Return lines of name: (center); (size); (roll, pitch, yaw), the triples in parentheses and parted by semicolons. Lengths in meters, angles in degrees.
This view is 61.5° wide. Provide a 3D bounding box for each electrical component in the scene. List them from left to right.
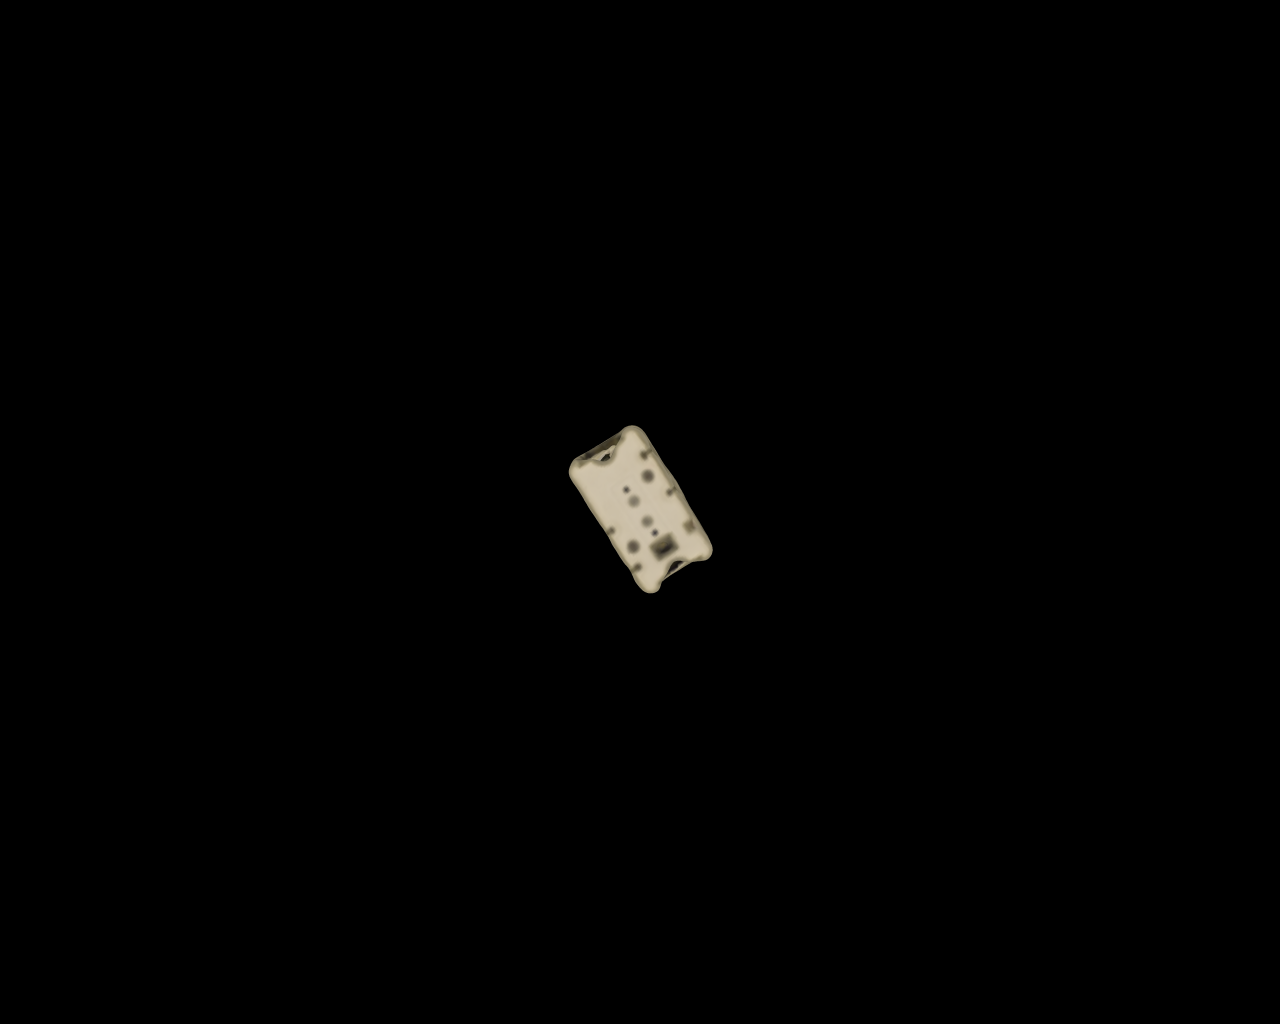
electrical component: (0.001, -0.003, 0.650); (0.050, 0.089, 0.056); (-32, 4, 2)
